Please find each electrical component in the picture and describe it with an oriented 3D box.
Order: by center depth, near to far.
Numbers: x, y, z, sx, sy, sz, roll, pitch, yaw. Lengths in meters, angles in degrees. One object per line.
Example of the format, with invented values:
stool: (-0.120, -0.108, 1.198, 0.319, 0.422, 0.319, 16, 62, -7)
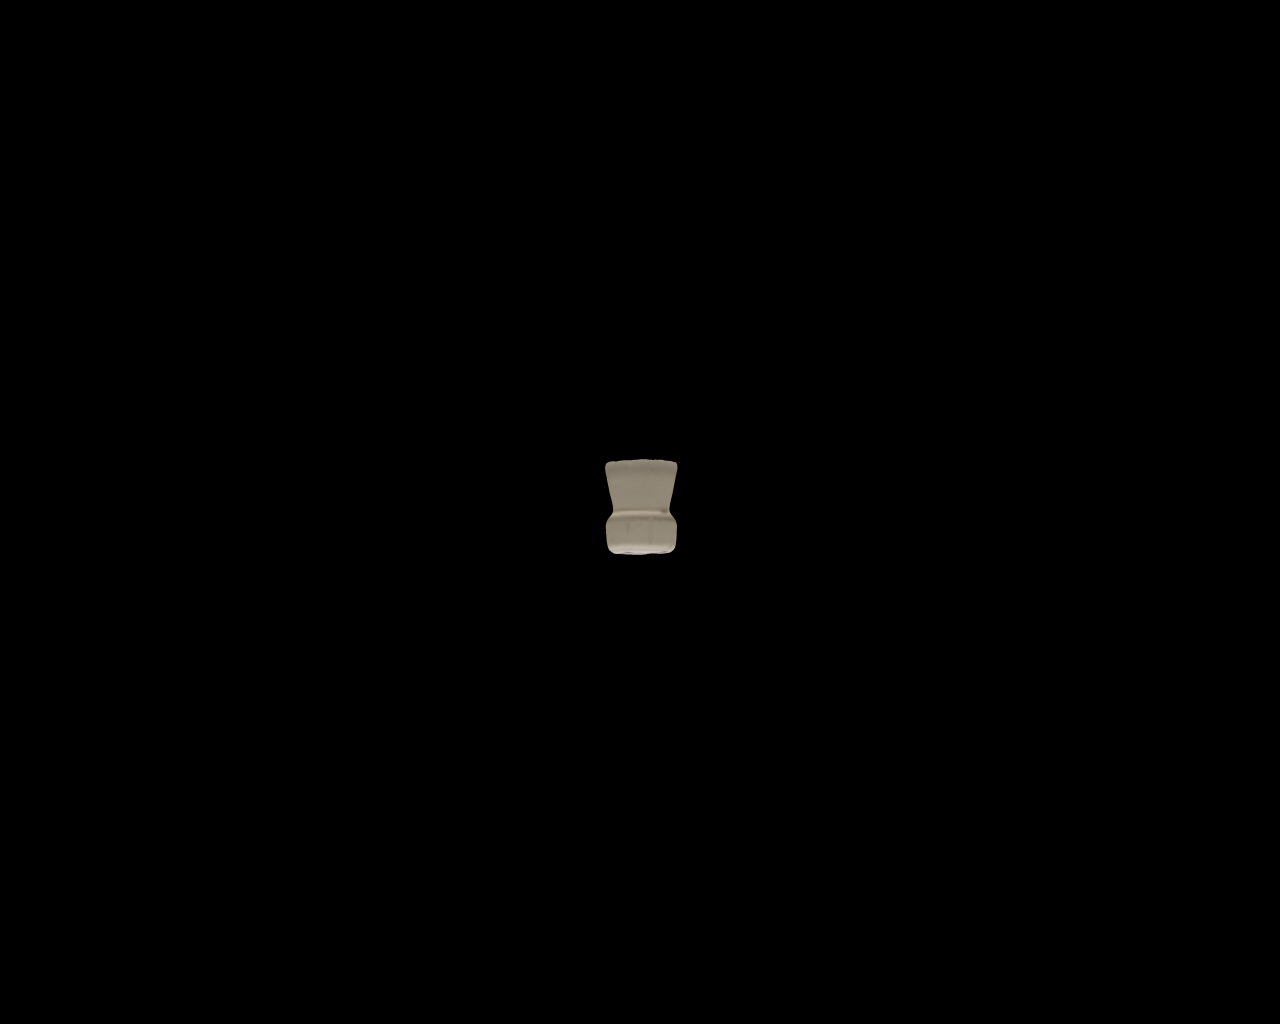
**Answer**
electrical component: (0.001, -0.003, 0.650, 0.045, 0.055, 0.045, 0, -5, 0)
